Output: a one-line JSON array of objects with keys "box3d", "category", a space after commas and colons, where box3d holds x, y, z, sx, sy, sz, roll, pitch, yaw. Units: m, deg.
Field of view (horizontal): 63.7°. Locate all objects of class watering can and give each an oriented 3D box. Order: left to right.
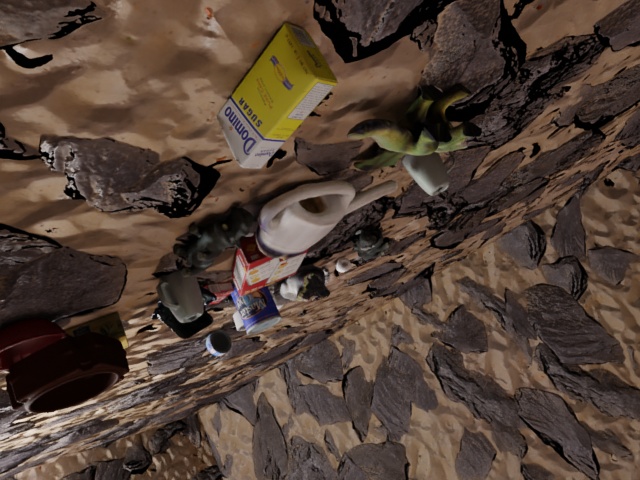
[{"box3d": [0.003, -0.055, 1.096, 0.349, 0.105, 0.220, -9, 156, -43], "category": "watering can"}]

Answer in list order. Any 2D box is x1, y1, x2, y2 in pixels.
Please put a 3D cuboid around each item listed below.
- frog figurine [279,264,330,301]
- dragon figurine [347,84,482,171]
[{"box3d": [-0.062, 0.130, 1.591, 0.139, 0.121, 0.160, -26, -160, -30], "category": "frog figurine"}, {"box3d": [0.158, -0.183, 0.989, 0.413, 0.123, 0.239, -14, 166, -33], "category": "dragon figurine"}]
